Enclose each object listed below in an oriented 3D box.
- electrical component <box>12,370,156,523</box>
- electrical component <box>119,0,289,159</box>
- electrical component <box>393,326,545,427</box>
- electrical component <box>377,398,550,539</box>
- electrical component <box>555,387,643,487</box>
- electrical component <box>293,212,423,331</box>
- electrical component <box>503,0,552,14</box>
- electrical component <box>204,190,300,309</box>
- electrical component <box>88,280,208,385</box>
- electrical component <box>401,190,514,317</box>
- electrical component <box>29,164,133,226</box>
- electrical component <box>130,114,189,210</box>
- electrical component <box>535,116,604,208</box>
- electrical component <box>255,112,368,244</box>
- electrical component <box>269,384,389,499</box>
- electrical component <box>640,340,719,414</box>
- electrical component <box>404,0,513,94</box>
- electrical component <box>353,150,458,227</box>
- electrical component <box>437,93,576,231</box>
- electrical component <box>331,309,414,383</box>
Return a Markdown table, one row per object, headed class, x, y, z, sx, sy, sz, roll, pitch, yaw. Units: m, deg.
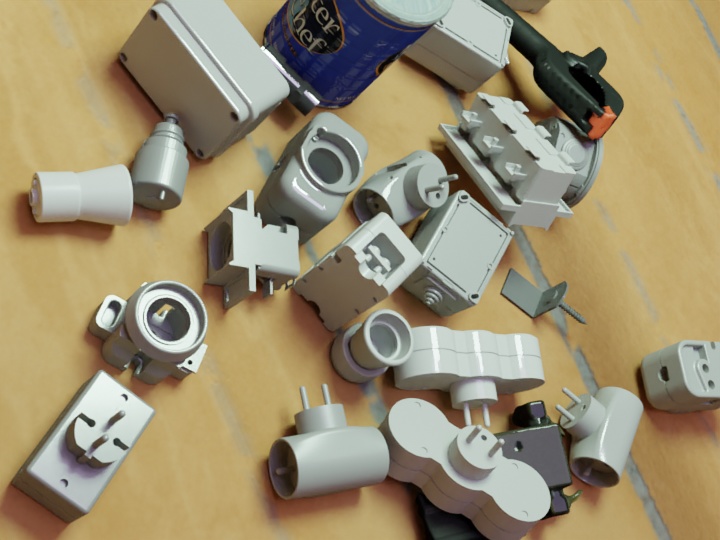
| class | x | y | z | sx | sy | sz | roll | pitch | yaw |
| --- | --- | --- | --- | --- | --- | --- | --- | --- | --- |
| electrical component | -0.167 | 0.106 | 0.677 | 0.047 | 0.076 | 0.083 | 40 | 53 | -12 |
| electrical component | -0.120 | -0.151 | 0.822 | 0.113 | 0.078 | 0.057 | 52 | 49 | -3 |
| electrical component | 0.090 | 0.091 | 0.866 | 0.138 | 0.052 | 0.073 | 7 | 66 | -31 |
| electrical component | 0.081 | 0.141 | 0.801 | 0.138 | 0.073 | 0.052 | 32 | 43 | 2 |
| electrical component | 0.199 | 0.133 | 0.923 | 0.079 | 0.044 | 0.077 | 39 | 53 | -12 |
| electrical component | 0.000 | 0.000 | 0.824 | 0.050 | 0.089 | 0.056 | 50 | 52 | -4 |
| electrical component | 0.163 | -0.328 | 1.098 | 0.078 | 0.057 | 0.113 | 1 | 69 | -33 |
| electrical component | -0.080 | -0.013 | 0.809 | 0.064 | 0.042 | 0.081 | 11 | 65 | -33 |
| electrical component | -0.139 | 0.041 | 0.737 | 0.078 | 0.057 | 0.058 | 31 | 56 | -18 |
| electrical component | 0.072 | -0.007 | 0.897 | 0.062 | 0.061 | 0.096 | 38 | 62 | -13 |
| electrical component | -0.197 | -0.051 | 0.751 | 0.065 | 0.044 | 0.044 | -4 | 71 | -29 |
| electrical component | -0.147 | -0.081 | 0.797 | 0.040 | 0.040 | 0.078 | 20 | 60 | -25 |
| electrical component | 0.185 | -0.100 | 0.997 | 0.051 | 0.080 | 0.080 | 19 | 60 | -19 |
| electrical component | -0.035 | -0.075 | 0.854 | 0.054 | 0.059 | 0.095 | 35 | 54 | -15 |
| electrical component | -0.026 | 0.122 | 0.781 | 0.077 | 0.044 | 0.079 | -2 | 70 | -34 |
| electrical component | 0.311 | 0.100 | 1.001 | 0.095 | 0.059 | 0.053 | 5 | 67 | -31 |
| electrical component | 0.094 | -0.211 | 0.998 | 0.096 | 0.061 | 0.061 | 27 | 56 | -21 |
| electrical component | 0.046 | -0.067 | 0.893 | 0.077 | 0.079 | 0.043 | -38 | 110 | -38 |
| electrical component | 0.132 | -0.098 | 0.938 | 0.079 | 0.063 | 0.121 | 5 | 37 | -33 |
| electrical component | 0.009 | 0.059 | 0.825 | 0.045 | 0.055 | 0.045 | 14 | 62 | -28 |
